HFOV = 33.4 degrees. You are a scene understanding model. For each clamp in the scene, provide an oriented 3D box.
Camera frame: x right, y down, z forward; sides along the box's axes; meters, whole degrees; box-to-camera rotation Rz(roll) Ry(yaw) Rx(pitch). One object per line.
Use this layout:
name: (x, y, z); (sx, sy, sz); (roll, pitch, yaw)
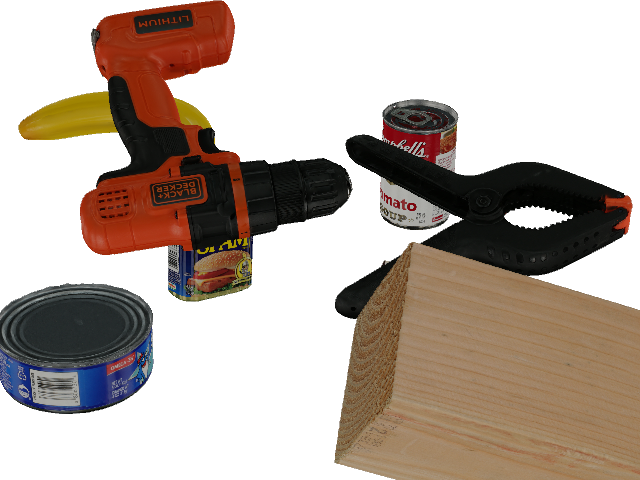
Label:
clamp: (0.108, -0.008, 0.747); (0.210, 0.164, 0.036); (4, -38, 12)

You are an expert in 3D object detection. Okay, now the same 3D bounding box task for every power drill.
power drill: (-0.083, -0.082, 0.755); (0.184, 0.188, 0.057); (-9, -31, -8)

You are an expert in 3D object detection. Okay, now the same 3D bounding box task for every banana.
banana: (-0.171, -0.104, 0.944); (0.198, 0.037, 0.069); (12, 48, 19)

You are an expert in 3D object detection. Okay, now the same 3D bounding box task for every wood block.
wood block: (0.122, 0.086, 0.548); (0.206, 0.090, 0.090); (17, -34, -9)

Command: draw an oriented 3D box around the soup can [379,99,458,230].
soup can: (0.089, -0.070, 0.980); (0.068, 0.102, 0.068); (0, 31, 0)

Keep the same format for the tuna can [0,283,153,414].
tuna can: (-0.135, 0.059, 0.590); (0.086, 0.034, 0.086); (2, 27, -1)

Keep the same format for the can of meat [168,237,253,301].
can of meat: (-0.123, 0.016, 1.196); (0.101, 0.084, 0.058); (-11, 23, -38)

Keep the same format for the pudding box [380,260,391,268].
pudding box: (0.114, 0.076, 1.145); (0.113, 0.090, 0.039); (9, 23, 5)
